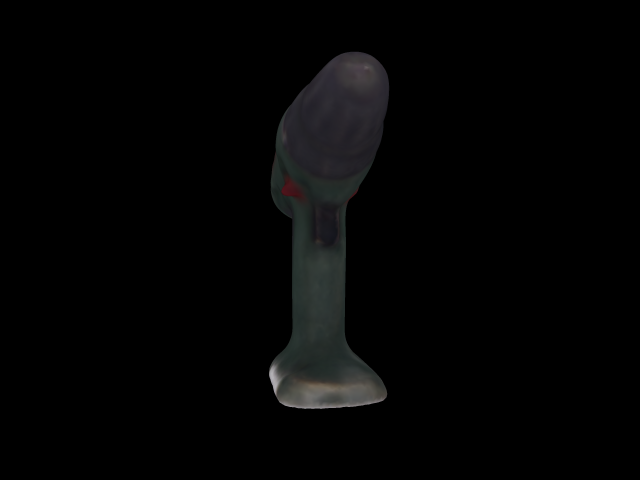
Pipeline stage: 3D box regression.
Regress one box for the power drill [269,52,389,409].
[{"bbox_3d":[0.004,0.001,0.400,0.076,0.208,0.229,0,2,-11],"label":"power drill"}]
